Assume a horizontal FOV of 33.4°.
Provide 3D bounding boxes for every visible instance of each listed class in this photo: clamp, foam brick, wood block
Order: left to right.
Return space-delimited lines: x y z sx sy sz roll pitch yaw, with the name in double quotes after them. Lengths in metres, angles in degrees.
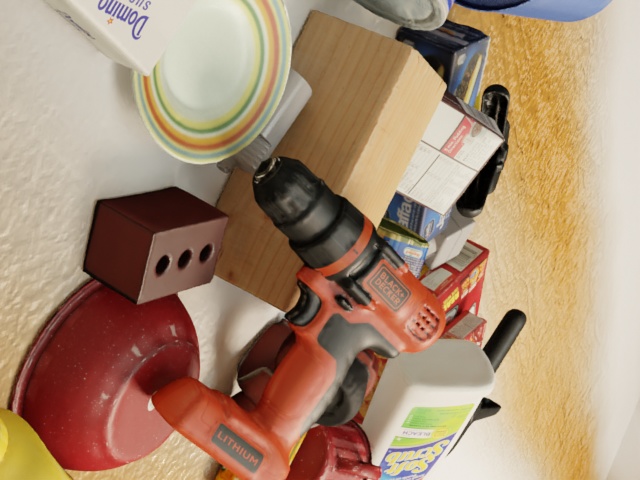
-0.106 0.002 0.692 0.078 0.051 0.053 -17 129 -56 "foam brick"
0.001 -0.051 0.795 0.206 0.090 0.090 -64 154 0 "wood block"
0.165 0.175 1.196 0.209 0.036 0.165 -31 140 -46 "clamp"
0.161 -0.091 1.013 0.171 0.039 0.120 -43 152 -73 "clamp"

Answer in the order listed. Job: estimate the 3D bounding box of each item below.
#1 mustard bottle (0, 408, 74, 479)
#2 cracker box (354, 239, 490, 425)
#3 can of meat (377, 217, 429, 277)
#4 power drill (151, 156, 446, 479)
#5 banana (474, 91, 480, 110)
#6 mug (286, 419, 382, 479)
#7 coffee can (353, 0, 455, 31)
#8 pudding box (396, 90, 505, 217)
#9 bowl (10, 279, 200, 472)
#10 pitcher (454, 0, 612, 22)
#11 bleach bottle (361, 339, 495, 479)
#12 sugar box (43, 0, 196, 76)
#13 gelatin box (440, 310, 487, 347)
-0.180 0.149 0.640 0.058 0.096 0.191 -51 151 -22 "mustard bottle"
0.099 0.116 1.143 0.163 0.072 0.214 -39 145 -39 "cracker box"
0.047 0.025 0.936 0.057 0.102 0.084 16 99 -25 "can of meat"
-0.023 0.061 0.710 0.187 0.057 0.184 -48 117 -6 "power drill"
0.125 -0.119 1.016 0.069 0.037 0.198 -38 144 -44 "banana"
0.002 0.207 1.004 0.081 0.117 0.093 30 74 -59 "mug"
0.076 -0.234 0.748 0.140 0.103 0.102 -60 153 -8 "coffee can"
0.083 -0.081 0.887 0.113 0.039 0.090 27 114 -25 "pudding box"
-0.132 0.099 0.729 0.161 0.055 0.162 -41 146 -37 "bowl"
0.195 -0.255 0.908 0.242 0.149 0.145 -11 118 -62 "pitcher"
0.086 0.208 1.073 0.102 0.068 0.251 1 131 -19 "bleach bottle"
-0.081 -0.187 0.575 0.176 0.048 0.093 -56 152 -6 "sugar box"
0.135 0.127 1.099 0.073 0.030 0.089 -32 140 -43 "gelatin box"
